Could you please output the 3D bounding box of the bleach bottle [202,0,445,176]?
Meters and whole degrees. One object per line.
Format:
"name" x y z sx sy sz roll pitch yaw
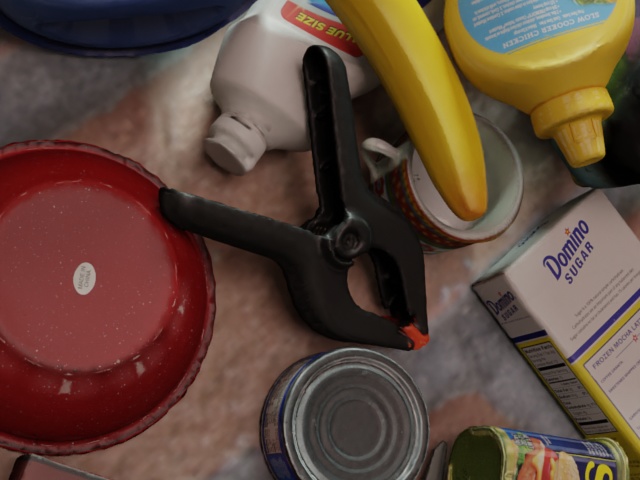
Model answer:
"bleach bottle" 0.025 -0.131 0.606 0.102 0.068 0.250 40 69 -9

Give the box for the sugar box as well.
"sugar box" 0.178 0.066 0.631 0.093 0.048 0.176 -37 90 -26

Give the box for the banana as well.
"banana" 0.032 -0.100 0.545 0.197 0.037 0.069 52 46 -16

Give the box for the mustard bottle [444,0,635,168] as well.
"mustard bottle" 0.109 -0.129 0.554 0.096 0.058 0.191 -17 79 5

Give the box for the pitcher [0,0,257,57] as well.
"pitcher" -0.117 -0.226 0.532 0.145 0.149 0.243 -12 75 14

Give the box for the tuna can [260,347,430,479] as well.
"tuna can" 0.014 0.100 0.561 0.086 0.034 0.086 5 76 -21

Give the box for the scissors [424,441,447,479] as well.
"scissors" 0.023 0.203 0.550 0.096 0.016 0.202 8 74 -21

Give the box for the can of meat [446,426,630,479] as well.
"can of meat" 0.114 0.153 0.571 0.083 0.058 0.102 13 73 -26

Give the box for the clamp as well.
"clamp" -0.004 0.001 0.549 0.120 0.039 0.171 -35 112 -15

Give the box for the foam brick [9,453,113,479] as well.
"foam brick" -0.110 0.135 0.492 0.078 0.053 0.051 22 70 -15

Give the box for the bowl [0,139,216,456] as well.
"bowl" -0.120 0.022 0.513 0.161 0.055 0.162 5 76 -22
